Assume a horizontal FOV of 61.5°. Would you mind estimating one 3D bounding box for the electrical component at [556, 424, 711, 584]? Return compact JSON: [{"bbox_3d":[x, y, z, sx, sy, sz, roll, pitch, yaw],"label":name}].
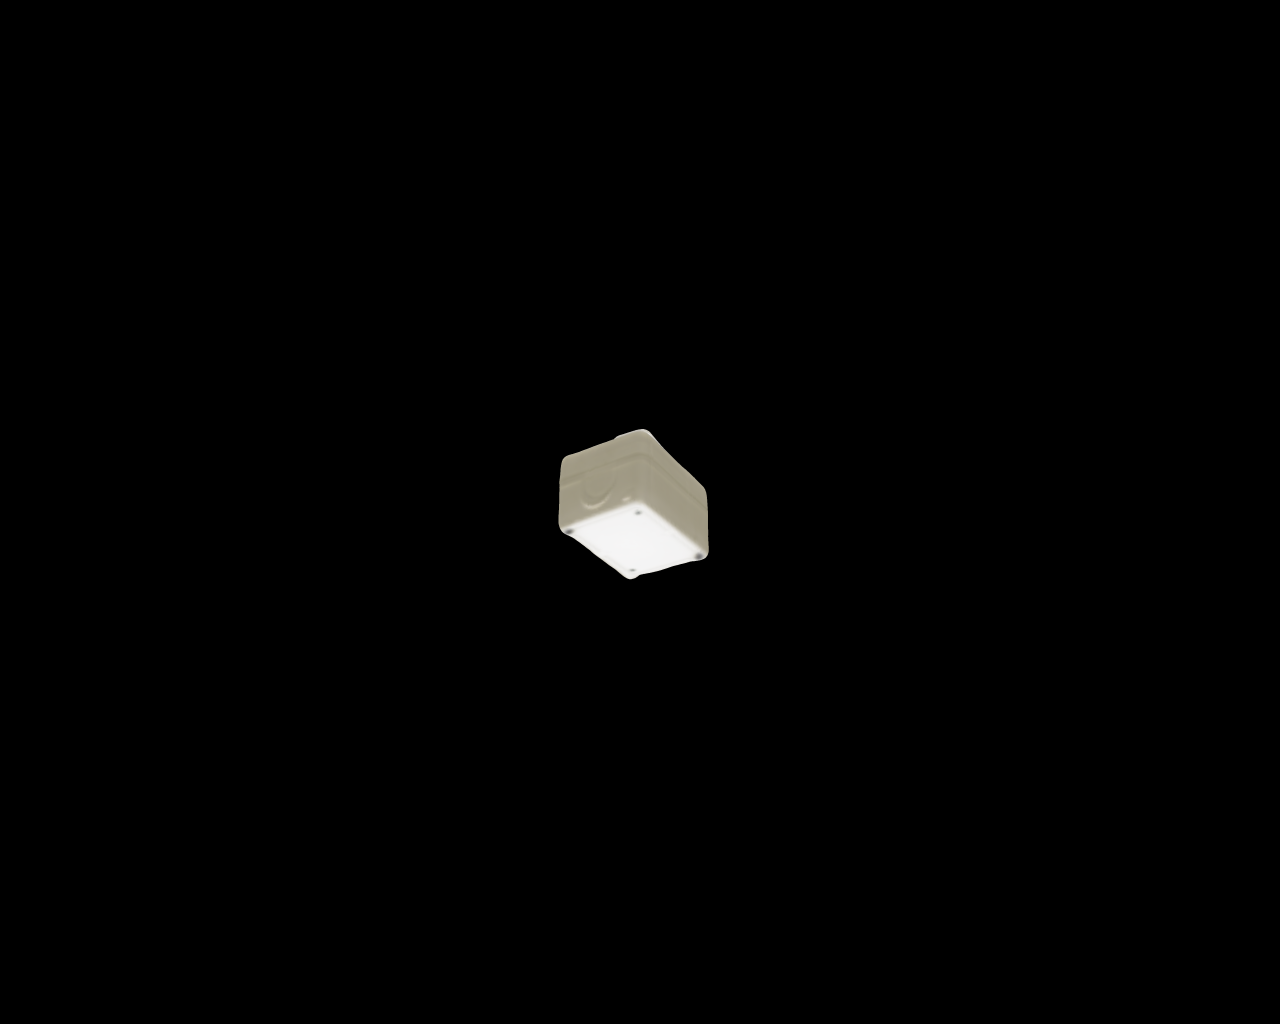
[{"bbox_3d":[0.001,-0.003,0.650,0.061,0.061,0.096,-18,-35,27],"label":"electrical component"}]
